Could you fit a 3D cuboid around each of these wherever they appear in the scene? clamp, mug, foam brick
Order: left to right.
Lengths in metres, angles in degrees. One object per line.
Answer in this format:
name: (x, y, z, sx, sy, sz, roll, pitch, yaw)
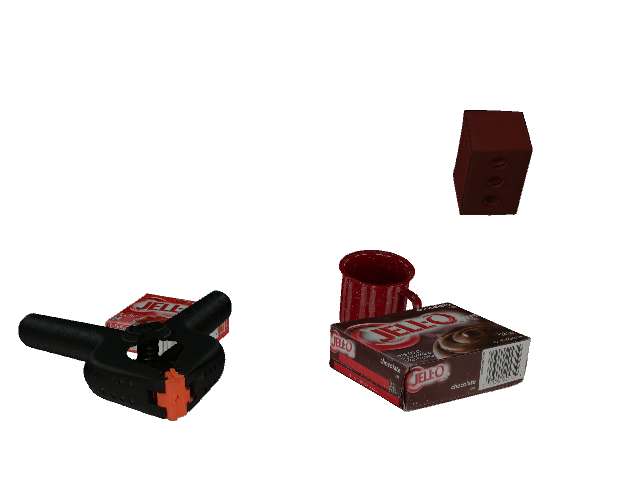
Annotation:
clamp: (-0.114, 0.075, 0.757, 0.164, 0.036, 0.210, -9, 14, -24)
mug: (0.075, 0.072, 1.307, 0.117, 0.081, 0.093, 23, 33, 32)
foam brick: (0.147, -0.067, 0.921, 0.053, 0.051, 0.078, 0, -43, -2)

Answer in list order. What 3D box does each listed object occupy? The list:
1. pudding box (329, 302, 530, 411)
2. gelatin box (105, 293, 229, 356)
pudding box: (0.076, 0.079, 0.752, 0.113, 0.039, 0.090, -5, 18, -34)
gelatin box: (-0.137, 0.077, 0.964, 0.089, 0.030, 0.073, 8, 20, 20)
